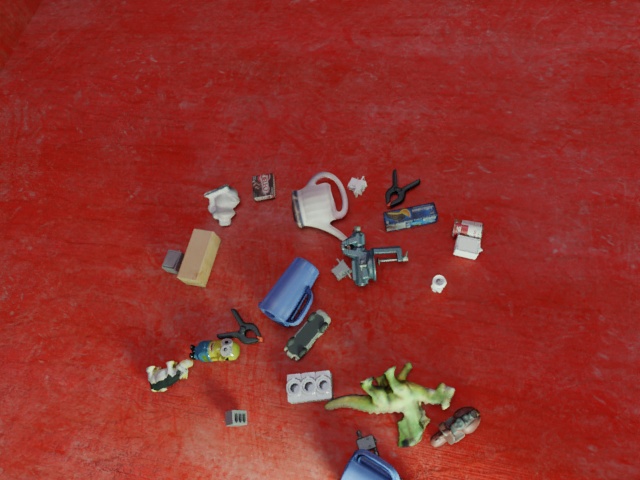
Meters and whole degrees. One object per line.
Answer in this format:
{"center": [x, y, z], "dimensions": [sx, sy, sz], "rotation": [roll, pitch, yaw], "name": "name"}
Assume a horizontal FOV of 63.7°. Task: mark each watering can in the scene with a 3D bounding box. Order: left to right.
{"center": [0.006, -0.102, 2.022], "dimensions": [0.224, 0.102, 0.353], "rotation": [-13, 72, 5], "name": "watering can"}

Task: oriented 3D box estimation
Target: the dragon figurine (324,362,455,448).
{"center": [0.239, 0.548, 1.664], "dimensions": [0.409, 0.121, 0.246], "rotation": [-30, 70, 7], "name": "dragon figurine"}

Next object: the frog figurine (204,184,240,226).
{"center": [-0.394, -0.143, 2.135], "dimensions": [0.138, 0.123, 0.158], "rotation": [-23, 98, -9], "name": "frog figurine"}
